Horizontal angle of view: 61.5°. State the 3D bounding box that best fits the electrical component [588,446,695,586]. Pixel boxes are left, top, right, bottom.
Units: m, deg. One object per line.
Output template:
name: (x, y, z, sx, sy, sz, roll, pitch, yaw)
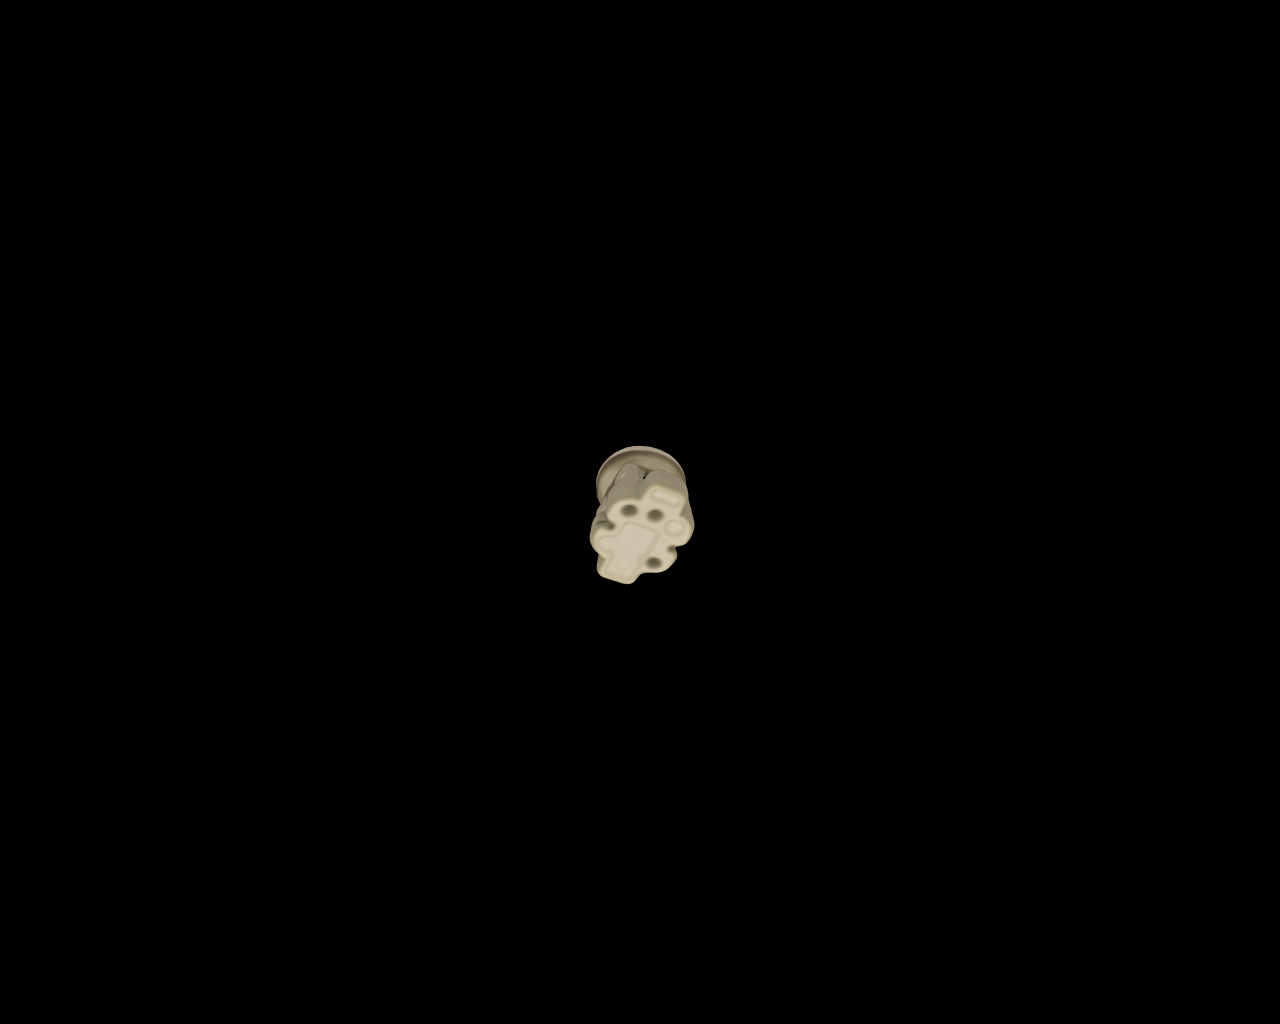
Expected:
electrical component: (0.001, -0.003, 0.650, 0.058, 0.078, 0.057, 21, 36, -16)
